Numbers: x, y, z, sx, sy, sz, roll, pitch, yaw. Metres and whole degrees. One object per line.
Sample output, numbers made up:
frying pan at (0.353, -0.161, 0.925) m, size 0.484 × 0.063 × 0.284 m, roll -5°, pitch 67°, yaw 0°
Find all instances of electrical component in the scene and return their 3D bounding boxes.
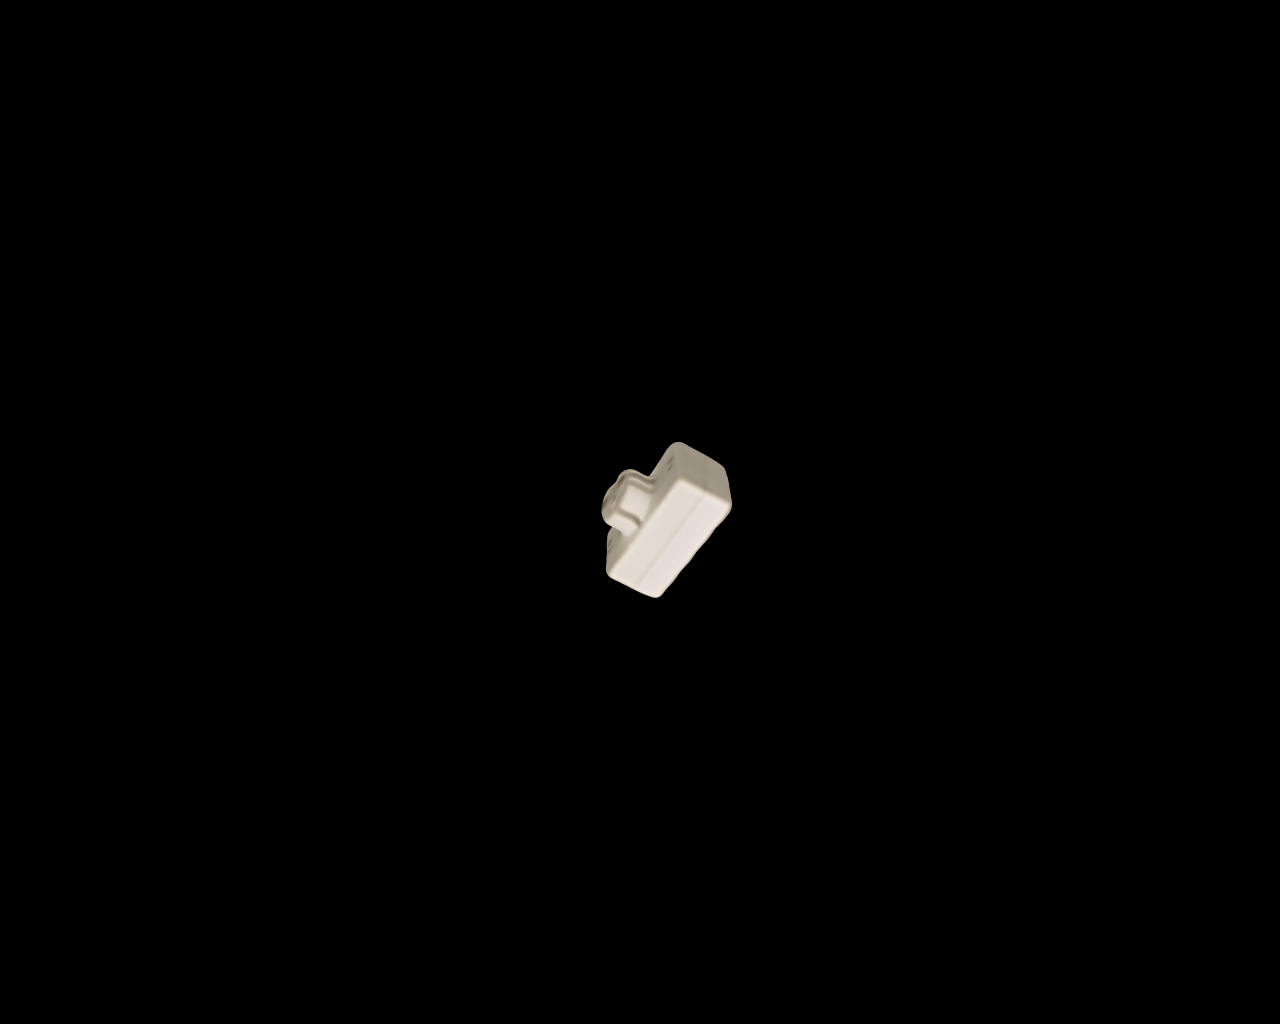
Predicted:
electrical component at (0.001, -0.003, 0.650) m, size 0.076 × 0.083 × 0.047 m, roll 28°, pitch 28°, yaw -16°
